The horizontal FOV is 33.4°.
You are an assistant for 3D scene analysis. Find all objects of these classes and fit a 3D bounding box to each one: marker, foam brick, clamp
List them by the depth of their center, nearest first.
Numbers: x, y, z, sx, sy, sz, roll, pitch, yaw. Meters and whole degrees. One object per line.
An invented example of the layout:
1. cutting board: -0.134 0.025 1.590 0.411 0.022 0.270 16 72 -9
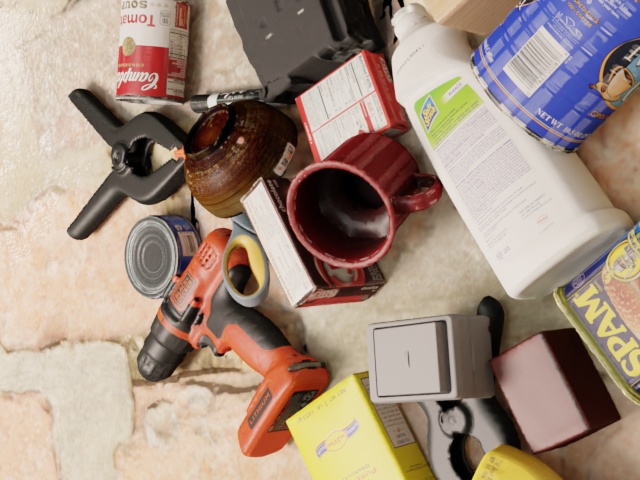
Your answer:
1. foam brick: 0.171 0.110 0.777 0.051 0.052 0.078 -38 66 35
2. clamp: 0.118 0.130 0.833 0.120 0.039 0.171 -38 69 39
3. marker: -0.079 -0.132 1.011 0.121 0.020 0.020 1 92 41
4. clamp: -0.199 -0.093 1.104 0.210 0.036 0.164 -10 84 42

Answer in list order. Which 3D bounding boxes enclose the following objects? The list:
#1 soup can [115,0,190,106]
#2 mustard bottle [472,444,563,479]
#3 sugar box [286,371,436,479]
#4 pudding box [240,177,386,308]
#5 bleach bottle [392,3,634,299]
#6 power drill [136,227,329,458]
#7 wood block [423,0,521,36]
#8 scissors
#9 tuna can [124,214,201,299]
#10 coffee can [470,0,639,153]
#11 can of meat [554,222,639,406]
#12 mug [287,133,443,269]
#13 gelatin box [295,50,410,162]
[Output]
1. soup can: -0.165 -0.186 1.053 0.069 0.068 0.102 7 94 40
2. mustard bottle: 0.192 0.223 0.742 0.192 0.058 0.096 22 99 24
3. sugar box: 0.047 0.207 0.890 0.093 0.048 0.176 -41 64 33
4. pudding box: -0.006 0.001 0.903 0.039 0.089 0.113 -44 63 33
5. bleach bottle: 0.127 -0.084 0.807 0.103 0.067 0.251 -42 62 31
6. power drill: -0.088 0.110 0.997 0.188 0.057 0.185 48 119 30
7. wood block: 0.160 -0.246 0.756 0.206 0.090 0.090 -39 66 34
8. scissors: -0.057 -0.028 0.987 0.096 0.016 0.202 -10 55 3
9. tuna can: -0.158 0.017 1.071 0.086 0.033 0.086 1 91 41
10. coffee can: 0.186 -0.144 0.727 0.140 0.102 0.103 -48 61 30
11. can of meat: 0.225 0.047 0.728 0.084 0.057 0.102 -47 62 29
12. mug: 0.042 -0.037 0.853 0.117 0.081 0.093 -5 114 30
13. gelatin box: 0.027 -0.109 0.913 0.089 0.030 0.073 -30 70 36
